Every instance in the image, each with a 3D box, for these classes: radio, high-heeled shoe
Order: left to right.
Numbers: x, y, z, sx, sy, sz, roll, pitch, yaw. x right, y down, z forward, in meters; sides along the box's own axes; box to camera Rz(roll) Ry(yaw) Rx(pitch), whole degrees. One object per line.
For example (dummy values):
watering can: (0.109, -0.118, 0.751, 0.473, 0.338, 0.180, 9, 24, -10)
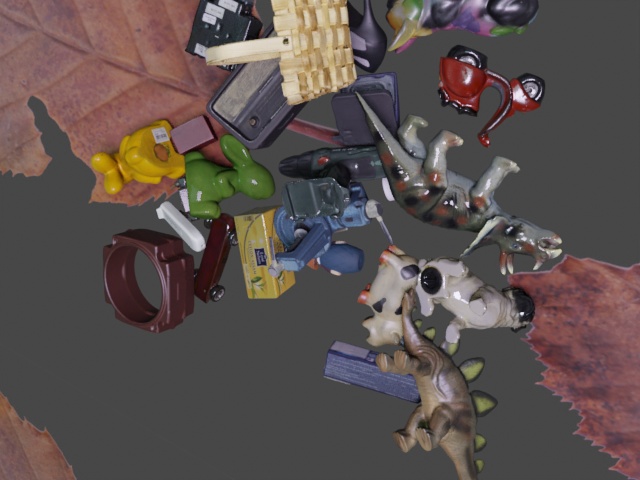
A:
radio: (-0.091, -0.284, 1.003, 0.131, 0.073, 0.229, 46, 111, 2)
high-heeled shoe: (0.009, -0.388, 0.967, 0.249, 0.086, 0.145, 22, 140, 28)

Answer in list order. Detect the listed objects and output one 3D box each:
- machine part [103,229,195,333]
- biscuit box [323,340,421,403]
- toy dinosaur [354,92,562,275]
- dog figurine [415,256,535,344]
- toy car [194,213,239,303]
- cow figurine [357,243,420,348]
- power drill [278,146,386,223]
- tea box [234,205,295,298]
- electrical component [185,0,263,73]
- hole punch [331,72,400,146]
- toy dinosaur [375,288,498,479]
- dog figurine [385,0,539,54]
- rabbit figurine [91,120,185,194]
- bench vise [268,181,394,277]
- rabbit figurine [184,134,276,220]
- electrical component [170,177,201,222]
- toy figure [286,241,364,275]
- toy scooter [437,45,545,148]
machine part: (-0.370, 0.086, 1.150, 0.202, 0.087, 0.200, 13, 108, 29)
biscuit box: (0.113, 0.265, 1.083, 0.203, 0.059, 0.062, 14, 106, 14)
toy dinosaur: (0.206, -0.083, 0.909, 0.405, 0.131, 0.192, 25, 103, -1)
dog figurine: (0.280, 0.093, 0.962, 0.121, 0.190, 0.172, -47, 57, 39)
toy car: (-0.219, 0.038, 1.132, 0.089, 0.053, 0.202, 28, 111, 25)
cow figurine: (0.141, 0.120, 1.030, 0.127, 0.085, 0.194, 29, 109, 15)
power drill: (0.002, -0.105, 0.948, 0.232, 0.207, 0.085, -3, 112, 20)
tea box: (-0.108, 0.023, 1.070, 0.068, 0.098, 0.169, -5, 103, 23)
electrical component: (-0.177, -0.394, 1.012, 0.115, 0.058, 0.134, 28, 109, 7)
hole punch: (0.087, -0.235, 0.965, 0.142, 0.092, 0.115, -2, 136, 14)
toy dinosaur: (0.232, 0.310, 0.981, 0.105, 0.198, 0.471, -8, 98, 60)
dog figurine: (0.215, -0.366, 0.878, 0.219, 0.108, 0.191, -38, 93, 26)
rabbit figurine: (-0.382, -0.151, 1.099, 0.173, 0.162, 0.121, -11, 113, 37)
bench vise: (-0.005, -0.012, 0.968, 0.224, 0.240, 0.128, 6, 126, 30)
rabbit figurine: (-0.176, -0.120, 1.059, 0.170, 0.121, 0.159, -5, 88, -11)
electrical component: (-0.267, -0.091, 1.123, 0.078, 0.045, 0.102, -24, 99, -8)
toy figure: (0.008, 0.033, 1.060, 0.155, 0.064, 0.057, 8, 143, 20)
toy scooter: (0.272, -0.236, 0.907, 0.184, 0.075, 0.135, 26, 109, 5)
